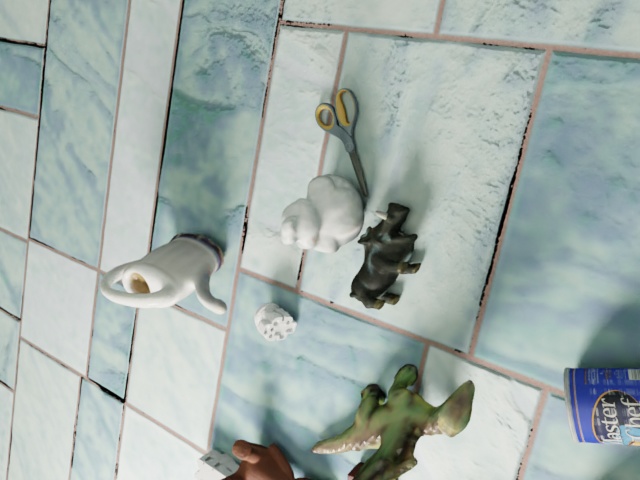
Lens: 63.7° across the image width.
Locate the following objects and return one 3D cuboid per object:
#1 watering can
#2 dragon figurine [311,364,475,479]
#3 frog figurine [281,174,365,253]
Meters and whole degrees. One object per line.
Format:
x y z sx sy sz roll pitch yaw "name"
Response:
-0.275 0.074 1.033 0.348 0.228 0.102 5 117 28 "watering can"
0.091 0.324 0.831 0.405 0.244 0.123 -39 81 24 "dragon figurine"
0.003 -0.045 0.895 0.123 0.160 0.136 8 100 28 "frog figurine"
